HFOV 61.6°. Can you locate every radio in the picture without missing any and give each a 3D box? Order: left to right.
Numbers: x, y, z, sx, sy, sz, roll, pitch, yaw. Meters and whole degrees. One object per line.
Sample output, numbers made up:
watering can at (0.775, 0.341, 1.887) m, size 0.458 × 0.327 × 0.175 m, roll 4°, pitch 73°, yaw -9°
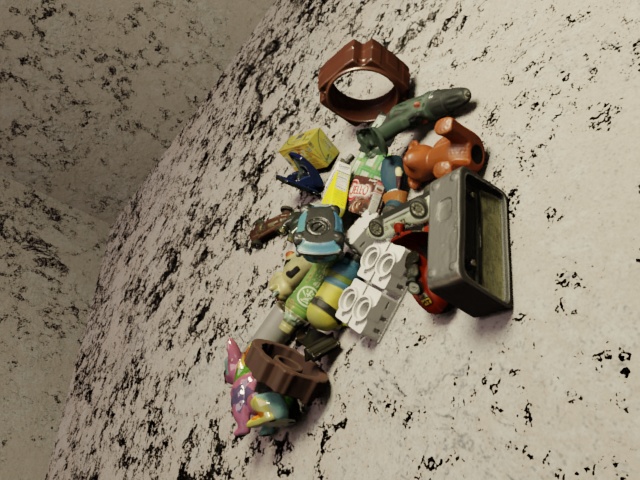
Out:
radio at (0.246, -0.001, 0.888) m, size 0.073 × 0.131 × 0.229 m, roll -30°, pitch 42°, yaw 45°

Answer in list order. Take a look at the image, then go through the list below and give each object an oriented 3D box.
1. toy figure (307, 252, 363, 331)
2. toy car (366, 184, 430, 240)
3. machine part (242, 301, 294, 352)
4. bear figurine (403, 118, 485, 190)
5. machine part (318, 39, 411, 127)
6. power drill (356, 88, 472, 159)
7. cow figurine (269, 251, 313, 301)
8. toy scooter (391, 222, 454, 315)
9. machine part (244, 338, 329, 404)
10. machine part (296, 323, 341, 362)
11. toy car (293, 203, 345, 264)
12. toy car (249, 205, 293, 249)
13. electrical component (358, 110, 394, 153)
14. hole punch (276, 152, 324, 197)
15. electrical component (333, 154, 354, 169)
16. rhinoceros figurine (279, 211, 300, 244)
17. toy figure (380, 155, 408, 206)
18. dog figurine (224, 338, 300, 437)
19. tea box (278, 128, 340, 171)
toy figure at (0.035, 0.110, 1.160) m, size 0.180 × 0.089 × 0.082 m, roll -65°, pitch 23°, yaw -4°
toy car at (0.171, -0.051, 1.058) m, size 0.202 × 0.056 × 0.073 m, roll -27°, pitch 12°, yaw 48°
machine part at (-0.118, 0.235, 1.304) m, size 0.243 × 0.079 × 0.079 m, roll -55°, pitch 30°, yaw 12°
bear figurine at (0.222, -0.165, 1.071) m, size 0.196 × 0.132 × 0.120 m, roll 3°, pitch 89°, yaw 51°
machine part at (0.110, -0.387, 1.352) m, size 0.201 × 0.201 × 0.087 m, roll -27°, pitch 46°, yaw 44°
power drill at (0.192, -0.263, 1.179) m, size 0.207 × 0.086 × 0.232 m, roll -40°, pitch 19°, yaw -15°
cow figurine at (-0.055, 0.083, 1.335) m, size 0.195 × 0.085 × 0.127 m, roll -37°, pitch 32°, yaw 35°
toy scooter at (0.181, 0.037, 0.954) m, size 0.075 × 0.135 × 0.184 m, roll -30°, pitch 43°, yaw 41°
machine part at (-0.072, 0.269, 1.114) m, size 0.056 × 0.179 × 0.179 m, roll -63°, pitch 30°, yaw 3°
machine part at (-0.013, 0.223, 1.170) m, size 0.084 × 0.039 × 0.139 m, roll -32°, pitch 18°, yaw -16°
toy car at (-0.002, -0.004, 1.169) m, size 0.102 × 0.109 × 0.162 m, roll 91°, pitch 179°, yaw -45°
toy car at (-0.149, -0.039, 1.609) m, size 0.202 × 0.053 × 0.089 m, roll -26°, pitch 42°, yaw 47°
electrical component at (0.149, -0.262, 1.341) m, size 0.119 × 0.047 × 0.075 m, roll -61°, pitch 29°, yaw 1°
hole punch at (-0.048, -0.184, 1.508) m, size 0.092 × 0.115 × 0.142 m, roll -66°, pitch 27°, yaw 3°
electrical component at (0.062, -0.187, 1.436) m, size 0.094 × 0.021 × 0.063 m, roll -48°, pitch 33°, yaw 14°
rhinoceros figurine at (-0.033, -0.027, 1.409) m, size 0.112 × 0.073 × 0.190 m, roll -52°, pitch 27°, yaw -5°
toy figure at (0.163, -0.109, 1.171) m, size 0.058 × 0.064 × 0.154 m, roll -5°, pitch 71°, yaw 9°
dog figurine at (-0.141, 0.311, 1.183) m, size 0.191 × 0.108 × 0.219 m, roll -39°, pitch 55°, yaw 37°
tea box at (-0.034, -0.256, 1.556) m, size 0.170 × 0.098 × 0.068 m, roll 1°, pitch 48°, yaw 56°
